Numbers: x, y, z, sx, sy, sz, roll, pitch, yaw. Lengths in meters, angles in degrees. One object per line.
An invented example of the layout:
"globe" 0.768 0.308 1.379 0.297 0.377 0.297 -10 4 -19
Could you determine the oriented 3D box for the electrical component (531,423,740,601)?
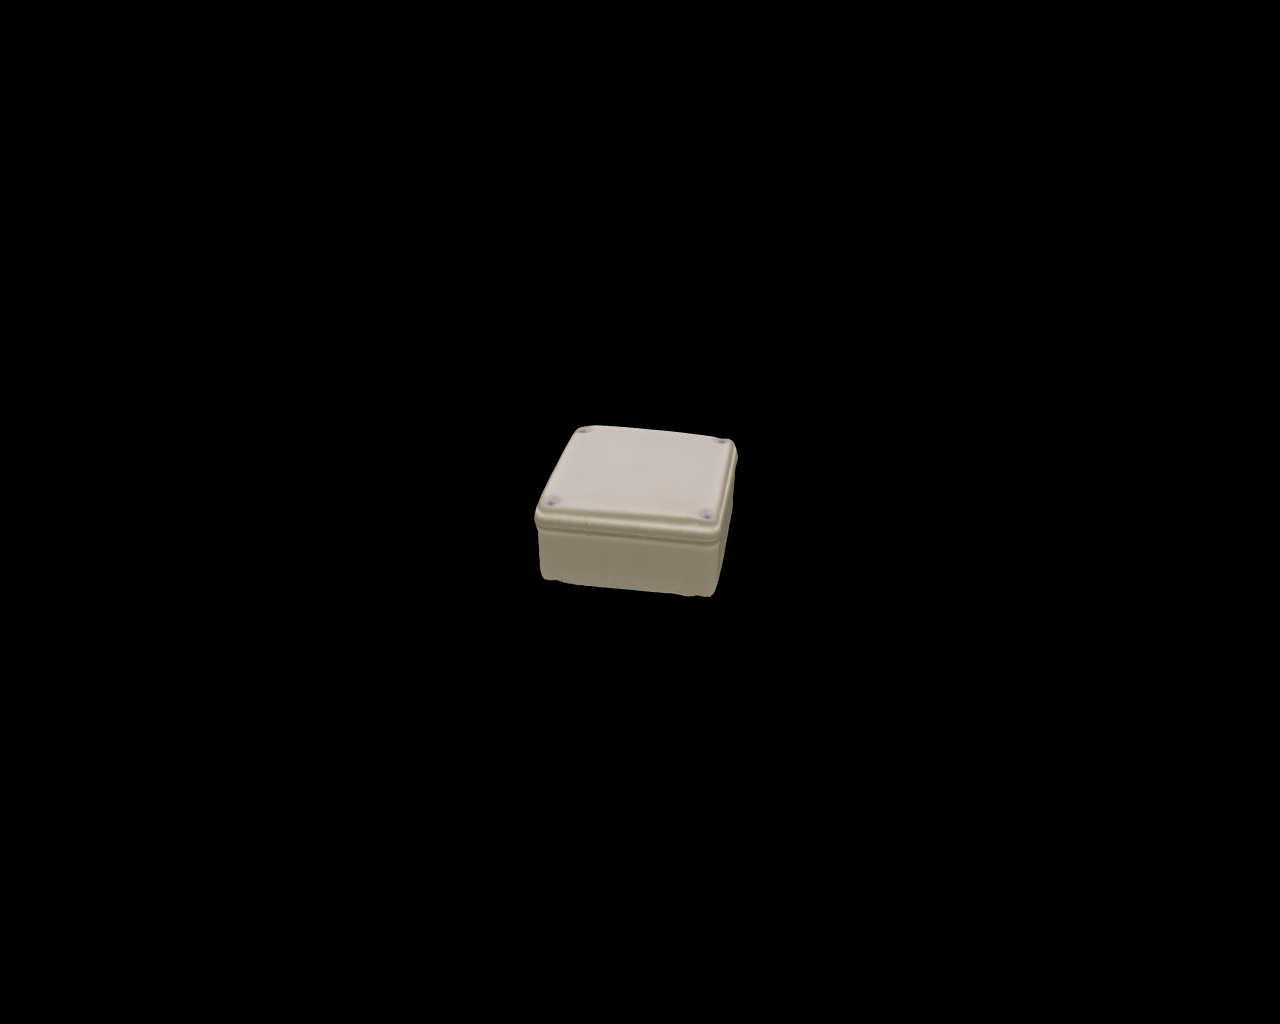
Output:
"electrical component" 0.001 -0.003 0.650 0.109 0.056 0.109 6 33 9
